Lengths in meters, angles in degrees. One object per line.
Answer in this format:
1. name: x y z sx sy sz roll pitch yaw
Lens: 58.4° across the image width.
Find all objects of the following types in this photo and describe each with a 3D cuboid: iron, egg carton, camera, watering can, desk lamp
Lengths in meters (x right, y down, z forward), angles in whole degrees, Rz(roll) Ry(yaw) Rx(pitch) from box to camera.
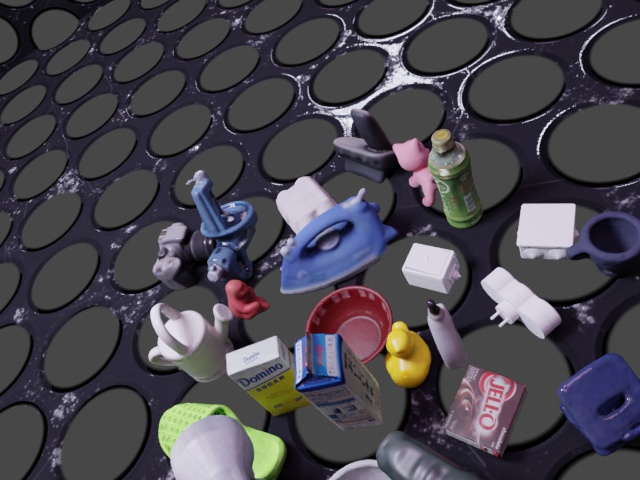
1. iron: 0.010 0.004 1.099 0.258 0.142 0.118 -32 48 1
2. egg carton: -0.027 -0.068 1.219 0.107 0.070 0.150 -38 48 -4
3. camera: -0.284 0.023 1.256 0.136 0.101 0.143 -6 54 22
4. watering can: -0.241 0.176 1.057 0.173 0.195 0.100 -44 49 -10
5. desk lamp: -0.102 0.374 0.828 0.118 0.214 0.202 -43 49 -9

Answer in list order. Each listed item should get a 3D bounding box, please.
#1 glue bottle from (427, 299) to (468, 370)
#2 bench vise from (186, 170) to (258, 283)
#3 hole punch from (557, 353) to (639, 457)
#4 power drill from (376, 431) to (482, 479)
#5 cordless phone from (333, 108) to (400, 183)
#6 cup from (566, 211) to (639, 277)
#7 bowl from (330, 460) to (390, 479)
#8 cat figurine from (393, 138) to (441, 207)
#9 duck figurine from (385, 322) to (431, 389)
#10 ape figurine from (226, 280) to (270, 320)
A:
1. glue bottle: 0.191 0.135 0.890 0.037 0.174 0.078 -20 50 12
2. bench vise: -0.195 -0.026 1.169 0.121 0.220 0.207 -22 49 10
3. hole punch: 0.394 0.223 0.780 0.108 0.091 0.101 -34 48 0
4. power drill: 0.182 0.335 0.721 0.228 0.209 0.076 25 70 37
5. cordless phone: 0.086 -0.218 1.198 0.147 0.186 0.094 20 67 36
6. cup: 0.448 0.021 0.902 0.117 0.095 0.091 -22 49 10
7. bowl: 0.076 0.406 0.810 0.167 0.075 0.167 -13 51 17
8. cat figurine: 0.200 -0.147 1.135 0.067 0.118 0.127 -32 48 1
9. duck figurine: 0.137 0.184 0.939 0.077 0.086 0.104 -13 51 18
10. ape figurine: -0.154 0.112 1.132 0.076 0.092 0.077 -22 49 10
